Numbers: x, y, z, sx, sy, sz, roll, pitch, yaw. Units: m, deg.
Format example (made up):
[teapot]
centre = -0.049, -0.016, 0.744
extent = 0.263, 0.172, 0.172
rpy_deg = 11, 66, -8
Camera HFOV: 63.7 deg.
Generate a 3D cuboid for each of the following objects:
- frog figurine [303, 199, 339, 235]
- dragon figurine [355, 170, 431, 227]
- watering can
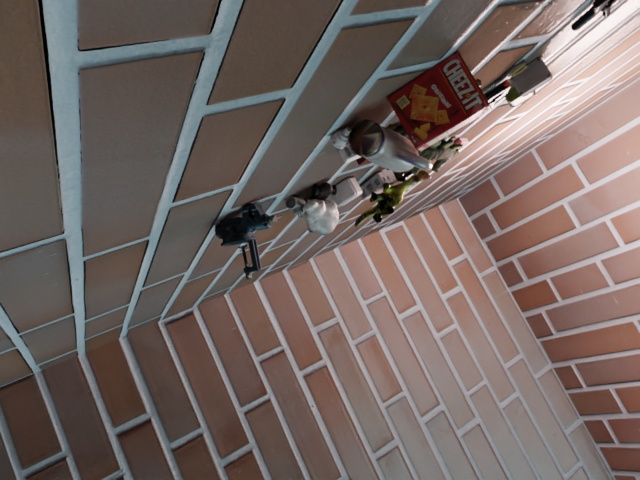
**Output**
[frog figurine]
centre = 0.006, -0.094, 1.871
extent = 0.138, 0.124, 0.156
rpy_deg = -40, -22, -13
[dragon figurine]
centre = 0.316, -0.185, 2.186
extent = 0.246, 0.122, 0.404
rpy_deg = -30, -3, -35
[watering can]
centre = 0.174, -0.269, 1.480
extent = 0.223, 0.103, 0.352
rpy_deg = 18, 12, -32
